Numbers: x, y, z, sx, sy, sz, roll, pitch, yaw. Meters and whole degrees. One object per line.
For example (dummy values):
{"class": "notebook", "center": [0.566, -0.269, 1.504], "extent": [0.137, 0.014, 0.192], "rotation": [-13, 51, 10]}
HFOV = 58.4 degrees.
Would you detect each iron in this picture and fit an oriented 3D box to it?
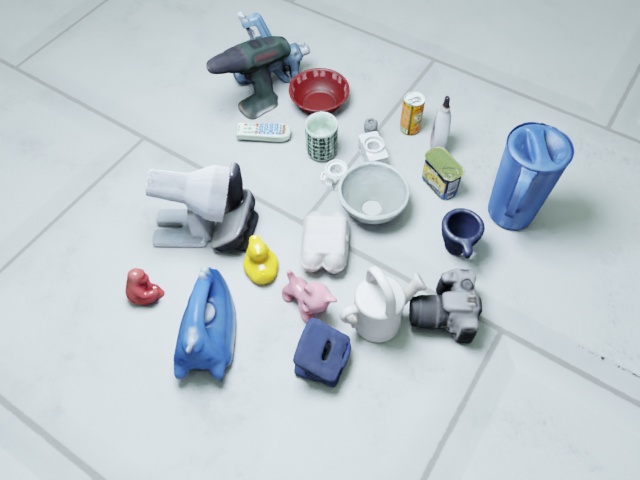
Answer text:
{"class": "iron", "center": [-0.234, 0.141, 1.146], "extent": [0.118, 0.141, 0.258], "rotation": [-1, 58, 1]}

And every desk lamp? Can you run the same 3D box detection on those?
{"class": "desk lamp", "center": [-0.282, -0.075, 1.241], "extent": [0.203, 0.214, 0.118], "rotation": [-1, 58, 1]}

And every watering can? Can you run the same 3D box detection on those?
{"class": "watering can", "center": [0.123, 0.114, 1.125], "extent": [0.173, 0.194, 0.100], "rotation": [-40, 65, -21]}

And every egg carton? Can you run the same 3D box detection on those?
{"class": "egg carton", "center": [0.012, 0.005, 1.270], "extent": [0.107, 0.069, 0.150], "rotation": [2, 58, 3]}

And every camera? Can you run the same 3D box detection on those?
{"class": "camera", "center": [0.253, 0.128, 1.169], "extent": [0.136, 0.101, 0.143], "rotation": [1, 58, 2]}

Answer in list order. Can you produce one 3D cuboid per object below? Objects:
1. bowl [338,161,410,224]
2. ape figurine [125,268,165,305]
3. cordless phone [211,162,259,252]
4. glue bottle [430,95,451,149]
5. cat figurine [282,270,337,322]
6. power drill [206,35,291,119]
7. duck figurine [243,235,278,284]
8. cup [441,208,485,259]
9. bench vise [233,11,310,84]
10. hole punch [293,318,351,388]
{"class": "bowl", "center": [0.122, -0.097, 1.329], "extent": [0.167, 0.075, 0.167], "rotation": [0, 58, 1]}
{"class": "ape figurine", "center": [-0.379, 0.092, 1.209], "extent": [0.076, 0.092, 0.077], "rotation": [-18, 59, -10]}
{"class": "cordless phone", "center": [-0.196, -0.070, 1.253], "extent": [0.094, 0.185, 0.147], "rotation": [4, 58, 4]}
{"class": "glue bottle", "center": [0.295, -0.283, 1.385], "extent": [0.037, 0.173, 0.078], "rotation": [1, 58, 2]}
{"class": "cat figurine", "center": [-0.025, 0.109, 1.176], "extent": [0.067, 0.118, 0.127], "rotation": [-38, 65, -20]}
{"class": "power drill", "center": [-0.173, -0.415, 1.456], "extent": [0.230, 0.208, 0.075], "rotation": [-35, 63, -19]}
{"class": "duck figurine", "center": [-0.132, 0.037, 1.242], "extent": [0.077, 0.086, 0.104], "rotation": [-13, 58, -7]}
{"class": "cup", "center": [0.308, 0.002, 1.251], "extent": [0.091, 0.095, 0.117], "rotation": [-4, 58, -1]}
{"class": "bench vise", "center": [-0.139, -0.521, 1.515], "extent": [0.207, 0.220, 0.121], "rotation": [-24, 60, -13]}
{"class": "hole punch", "center": [0.007, 0.219, 1.122], "extent": [0.101, 0.091, 0.109], "rotation": [16, 59, 11]}
